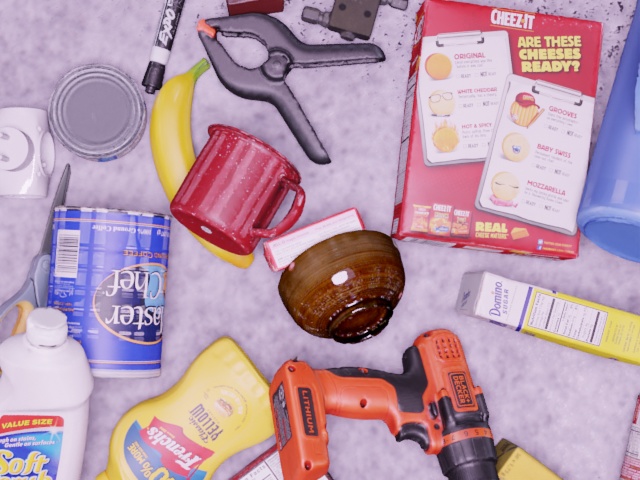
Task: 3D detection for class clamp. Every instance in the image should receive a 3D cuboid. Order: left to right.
[{"bbox_3d":[-0.037,-0.145,0.970,0.171,0.039,0.120,19,82,3],"label":"clamp"}]

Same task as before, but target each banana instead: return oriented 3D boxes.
[{"bbox_3d":[-0.113,-0.065,0.963,0.069,0.037,0.198,-13,89,-3],"label":"banana"}]

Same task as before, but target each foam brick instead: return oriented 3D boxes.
[{"bbox_3d":[-0.064,-0.247,0.966,0.053,0.051,0.078,-10,89,-4],"label":"foam brick"}]

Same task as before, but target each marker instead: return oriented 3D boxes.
[{"bbox_3d":[-0.140,-0.192,0.975,0.020,0.020,0.121,15,87,-3],"label":"marker"}]

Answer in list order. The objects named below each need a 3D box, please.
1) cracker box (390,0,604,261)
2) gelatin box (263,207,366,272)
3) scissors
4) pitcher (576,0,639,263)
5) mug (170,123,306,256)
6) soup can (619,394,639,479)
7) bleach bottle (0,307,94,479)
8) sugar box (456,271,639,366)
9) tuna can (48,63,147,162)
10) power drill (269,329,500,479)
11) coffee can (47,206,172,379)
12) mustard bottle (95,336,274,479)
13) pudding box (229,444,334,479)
[{"bbox_3d":[0.157,-0.096,0.964,0.164,0.072,0.214,7,86,-5],"label":"cracker box"},{"bbox_3d":[-0.006,0.001,0.948,0.089,0.073,0.030,-23,89,-4],"label":"gelatin box"},{"bbox_3d":[-0.239,0.039,0.955,0.016,0.096,0.201,0,56,35],"label":"scissors"},{"bbox_3d":[0.303,-0.109,0.914,0.149,0.145,0.242,25,75,-10],"label":"pitcher"},{"bbox_3d":[-0.065,-0.036,0.903,0.117,0.093,0.081,21,74,29],"label":"mug"},{"bbox_3d":[0.310,0.195,0.963,0.068,0.068,0.102,14,86,-3],"label":"soup can"},{"bbox_3d":[-0.243,0.162,0.871,0.102,0.068,0.251,14,120,-3],"label":"bleach bottle"},{"bbox_3d":[0.215,0.071,0.950,0.176,0.093,0.048,14,87,-2],"label":"sugar box"},{"bbox_3d":[-0.199,-0.114,0.961,0.086,0.034,0.086,0,88,-4],"label":"tuna can"},{"bbox_3d":[0.058,0.165,0.905,0.187,0.057,0.184,0,56,-22],"label":"power drill"},{"bbox_3d":[-0.184,0.045,0.922,0.102,0.103,0.140,4,87,-3],"label":"coffee can"},{"bbox_3d":[-0.127,0.178,0.942,0.191,0.058,0.096,-39,95,-4],"label":"mustard bottle"},{"bbox_3d":[-0.025,0.242,0.956,0.090,0.039,0.113,-36,88,-3],"label":"pudding box"}]
